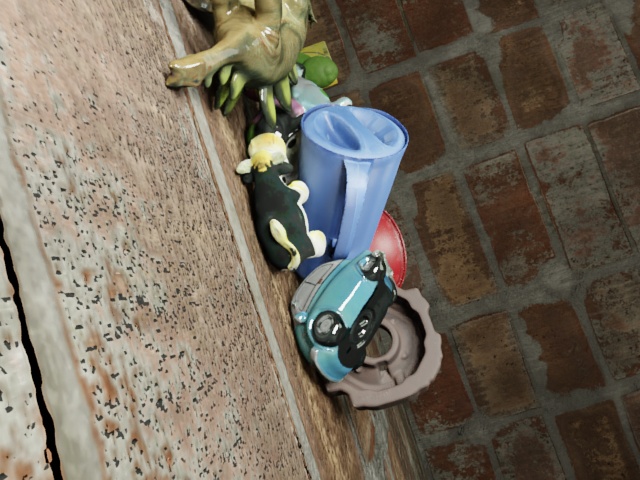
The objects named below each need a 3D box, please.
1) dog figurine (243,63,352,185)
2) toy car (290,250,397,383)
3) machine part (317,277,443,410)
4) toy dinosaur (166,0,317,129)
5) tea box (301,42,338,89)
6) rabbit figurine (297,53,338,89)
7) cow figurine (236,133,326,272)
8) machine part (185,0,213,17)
[{"bbox_3d":[-0.069,-0.195,0.799,0.219,0.191,0.108,41,-30,29],"label":"dog figurine"},{"bbox_3d":[0.018,0.080,0.650,0.103,0.161,0.109,21,-19,32],"label":"toy car"},{"bbox_3d":[0.073,0.137,0.712,0.056,0.179,0.179,66,7,-61],"label":"machine part"},{"bbox_3d":[-0.062,-0.255,0.643,0.471,0.105,0.198,-64,169,-50],"label":"toy dinosaur"},{"bbox_3d":[-0.051,-0.405,1.315,0.098,0.170,0.068,55,16,-68],"label":"tea box"},{"bbox_3d":[-0.043,-0.341,1.164,0.159,0.170,0.121,-99,170,-56],"label":"rabbit figurine"},{"bbox_3d":[-0.053,-0.046,0.626,0.098,0.068,0.167,-20,90,-78],"label":"cow figurine"},{"bbox_3d":[-0.136,-0.337,0.713,0.243,0.079,0.079,-88,159,-72],"label":"machine part"}]
